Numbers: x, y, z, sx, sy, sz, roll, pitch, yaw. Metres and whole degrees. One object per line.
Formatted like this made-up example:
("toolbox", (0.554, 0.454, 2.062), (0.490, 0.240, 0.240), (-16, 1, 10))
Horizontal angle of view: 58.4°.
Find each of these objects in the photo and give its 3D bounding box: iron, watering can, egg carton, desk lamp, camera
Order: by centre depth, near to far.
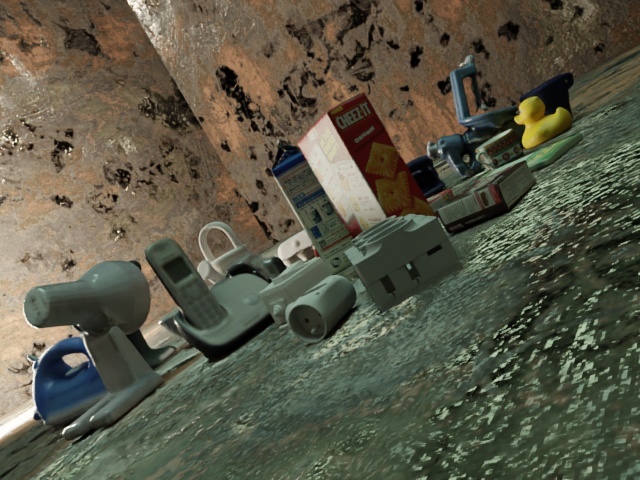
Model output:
("desk lamp", (-0.325, 0.144, 0.850), (0.117, 0.213, 0.203), (-29, 4, 22))
("camera", (-0.134, 0.088, 0.977), (0.143, 0.101, 0.137), (-29, 4, 20))
("iron", (-0.421, 0.229, 1.019), (0.257, 0.141, 0.119), (-28, 5, 28))
("watering can", (-0.197, 0.050, 1.248), (0.101, 0.194, 0.173), (-30, 4, 6))
("egg carton", (-0.035, 0.012, 1.462), (0.150, 0.069, 0.107), (-28, 4, 27))

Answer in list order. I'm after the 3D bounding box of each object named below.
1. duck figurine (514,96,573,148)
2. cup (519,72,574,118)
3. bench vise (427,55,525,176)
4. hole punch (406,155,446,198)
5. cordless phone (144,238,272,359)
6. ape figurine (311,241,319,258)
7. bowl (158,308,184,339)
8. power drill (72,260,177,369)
("duck figurine", (0.415, -0.232, 1.083), (0.078, 0.086, 0.104), (-33, 5, -33))
("cup", (0.468, -0.272, 1.137), (0.118, 0.095, 0.091), (-31, 4, -11))
("bench vise", (0.308, -0.254, 1.182), (0.207, 0.220, 0.121), (-31, 4, -7))
("hole punch", (0.210, -0.130, 1.276), (0.108, 0.091, 0.101), (-30, 4, 2))
("cordless phone", (-0.156, 0.063, 0.829), (0.148, 0.185, 0.094), (-34, 5, -41))
("ape figurine", (0.010, 0.004, 1.053), (0.076, 0.092, 0.078), (-30, 4, 4))
("bowl", (-0.224, 0.145, 1.118), (0.167, 0.075, 0.167), (-30, 4, 3))
("power drill", (-0.374, 0.155, 1.118), (0.075, 0.208, 0.230), (-29, 4, 17))
